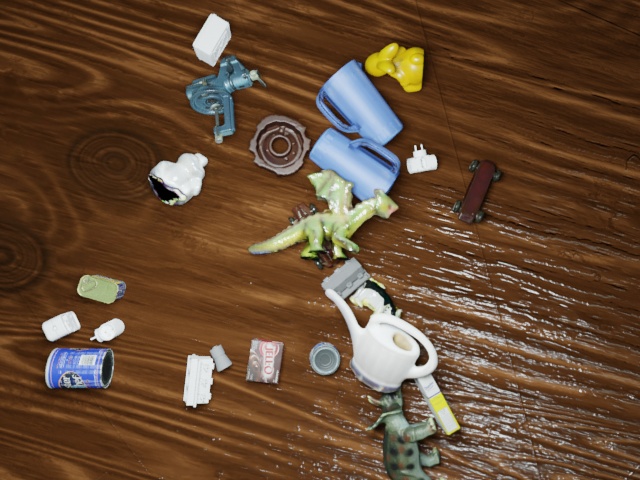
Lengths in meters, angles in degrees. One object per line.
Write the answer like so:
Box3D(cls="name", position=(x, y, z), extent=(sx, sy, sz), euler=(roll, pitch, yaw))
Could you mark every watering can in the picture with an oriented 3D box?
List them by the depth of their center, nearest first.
Box3D(cls="watering can", position=(0.144, 0.281, 1.402), extent=(0.349, 0.105, 0.220), euler=(28, 119, 12))

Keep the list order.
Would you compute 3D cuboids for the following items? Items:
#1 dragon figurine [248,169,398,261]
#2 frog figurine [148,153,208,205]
Box3D(cls="dragon figurine", position=(0.004, -0.070, 1.397), extent=(0.410, 0.121, 0.245), euler=(2, 79, 12))
Box3D(cls="frog figurine", position=(-0.390, -0.180, 1.436), extent=(0.137, 0.120, 0.163), euler=(23, 50, 5))
